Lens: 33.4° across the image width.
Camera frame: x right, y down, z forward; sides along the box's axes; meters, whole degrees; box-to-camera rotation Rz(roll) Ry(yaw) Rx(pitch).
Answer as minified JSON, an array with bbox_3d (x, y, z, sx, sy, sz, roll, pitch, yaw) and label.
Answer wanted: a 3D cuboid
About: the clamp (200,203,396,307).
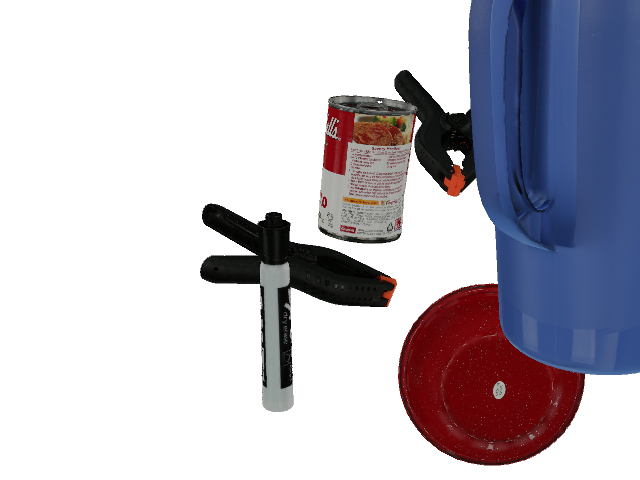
[{"bbox_3d":[-0.026,0.028,1.053,0.210,0.036,0.164,19,20,-5],"label":"clamp"}]

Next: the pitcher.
[{"bbox_3d":[0.143,-0.053,0.557,0.149,0.243,0.145,-3,22,0],"label":"pitcher"}]

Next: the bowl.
[{"bbox_3d":[0.147,0.120,0.904,0.162,0.162,0.055,0,5,4],"label":"bowl"}]

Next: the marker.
[{"bbox_3d":[-0.026,0.042,0.622,0.020,0.121,0.020,0,19,0],"label":"marker"}]

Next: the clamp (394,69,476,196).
[{"bbox_3d":[0.126,-0.117,1.091,0.120,0.039,0.171,9,44,8],"label":"clamp"}]

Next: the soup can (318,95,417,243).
[{"bbox_3d":[0.035,-0.055,0.819,0.068,0.102,0.068,5,16,-2],"label":"soup can"}]
